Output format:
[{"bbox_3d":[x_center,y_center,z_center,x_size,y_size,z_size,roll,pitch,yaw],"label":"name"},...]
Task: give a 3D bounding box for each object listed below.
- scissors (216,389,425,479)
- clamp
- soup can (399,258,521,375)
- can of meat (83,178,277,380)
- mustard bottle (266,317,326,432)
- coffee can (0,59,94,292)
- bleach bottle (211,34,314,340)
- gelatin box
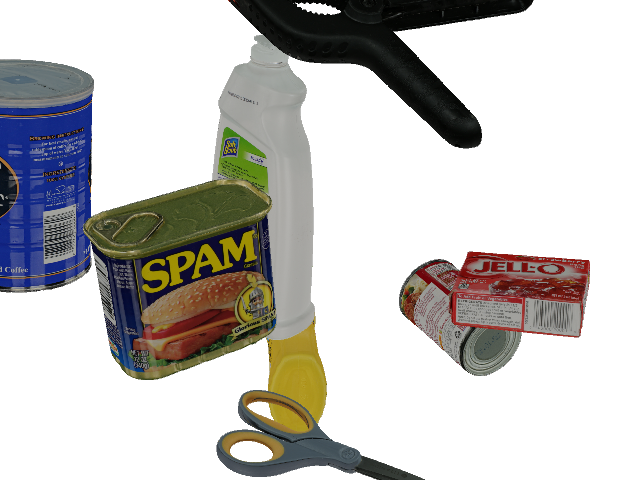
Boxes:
[{"bbox_3d":[0.003,0.177,0.830,0.202,0.016,0.096,27,41,31],"label":"scissors"},{"bbox_3d":[0.033,-0.140,0.719,0.210,0.164,0.036,13,-40,5],"label":"clamp"},{"bbox_3d":[0.128,0.070,0.978,0.068,0.068,0.102,0,26,-32],"label":"soup can"},{"bbox_3d":[-0.075,0.022,0.604,0.101,0.084,0.058,-18,30,-25],"label":"can of meat"},{"bbox_3d":[-0.030,0.111,1.122,0.058,0.096,0.191,-2,26,-5],"label":"mustard bottle"},{"bbox_3d":[-0.213,-0.048,0.757,0.103,0.140,0.103,5,23,-2],"label":"coffee can"},{"bbox_3d":[-0.045,-0.047,0.908,0.103,0.251,0.067,21,29,28],"label":"bleach bottle"},{"bbox_3d":[0.139,0.035,0.742,0.089,0.030,0.073,5,22,17],"label":"gelatin box"}]
